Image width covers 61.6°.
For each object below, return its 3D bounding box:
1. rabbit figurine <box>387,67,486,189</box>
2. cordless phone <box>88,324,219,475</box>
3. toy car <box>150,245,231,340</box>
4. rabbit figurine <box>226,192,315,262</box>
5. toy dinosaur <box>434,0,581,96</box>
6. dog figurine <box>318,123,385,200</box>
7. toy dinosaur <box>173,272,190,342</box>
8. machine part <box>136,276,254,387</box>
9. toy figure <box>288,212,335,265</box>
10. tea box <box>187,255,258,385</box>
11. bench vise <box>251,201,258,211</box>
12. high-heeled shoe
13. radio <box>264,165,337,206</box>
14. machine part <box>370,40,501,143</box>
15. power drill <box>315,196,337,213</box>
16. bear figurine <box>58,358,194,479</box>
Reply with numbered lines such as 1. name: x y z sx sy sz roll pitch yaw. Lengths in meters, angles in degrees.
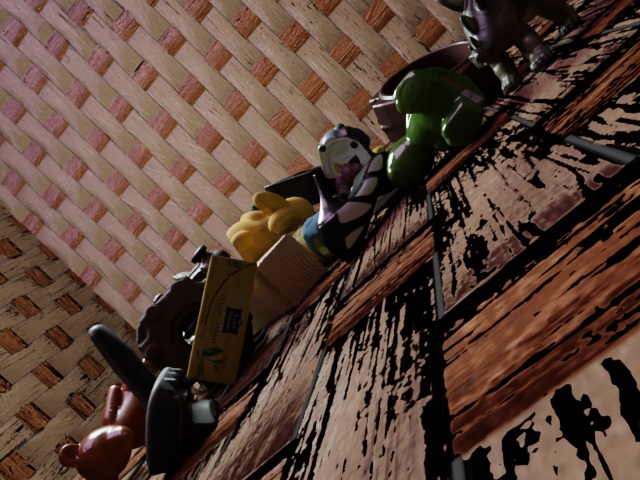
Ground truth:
1. rabbit figurine: 0.148 -0.159 0.779 0.170 0.121 0.159 -61 -1 35
2. cordless phone: -0.211 0.171 0.635 0.089 0.184 0.146 -42 3 -9
3. toy car: -0.213 0.085 0.926 0.053 0.089 0.202 -48 5 42
4. rabbit figurine: -0.090 -0.031 1.026 0.173 0.122 0.162 -30 -24 -8
5. toy dinosaur: 0.284 -0.361 0.801 0.105 0.198 0.471 -37 11 46
6. dog figurine: 0.081 -0.176 1.155 0.108 0.191 0.219 -20 21 20
7. toy dinosaur: -0.244 0.183 1.076 0.131 0.192 0.405 -12 21 13
8. machine part: -0.190 0.142 0.836 0.179 0.179 0.056 -48 8 -25
9. toy figure: -0.004 0.005 0.924 0.180 0.089 0.082 -31 0 38
10. tea box: -0.139 0.111 0.765 0.098 0.068 0.169 157 123 -78
11. bench vise: -0.062 -0.022 1.329 0.241 0.224 0.128 -14 -24 -15
12. high-heeled shoe: 0.090 -0.052 0.830 0.249 0.145 0.086 -13 -19 -36
13. radio: -0.020 -0.121 1.188 0.131 0.073 0.229 -15 8 23
14. machine part: 0.203 -0.264 0.937 0.202 0.087 0.201 -2 39 51
15. power drill: -0.020 -0.039 1.185 0.207 0.086 0.232 -12 11 9
16. bear figurine: -0.307 0.294 0.860 0.132 0.120 0.196 -41 7 16
